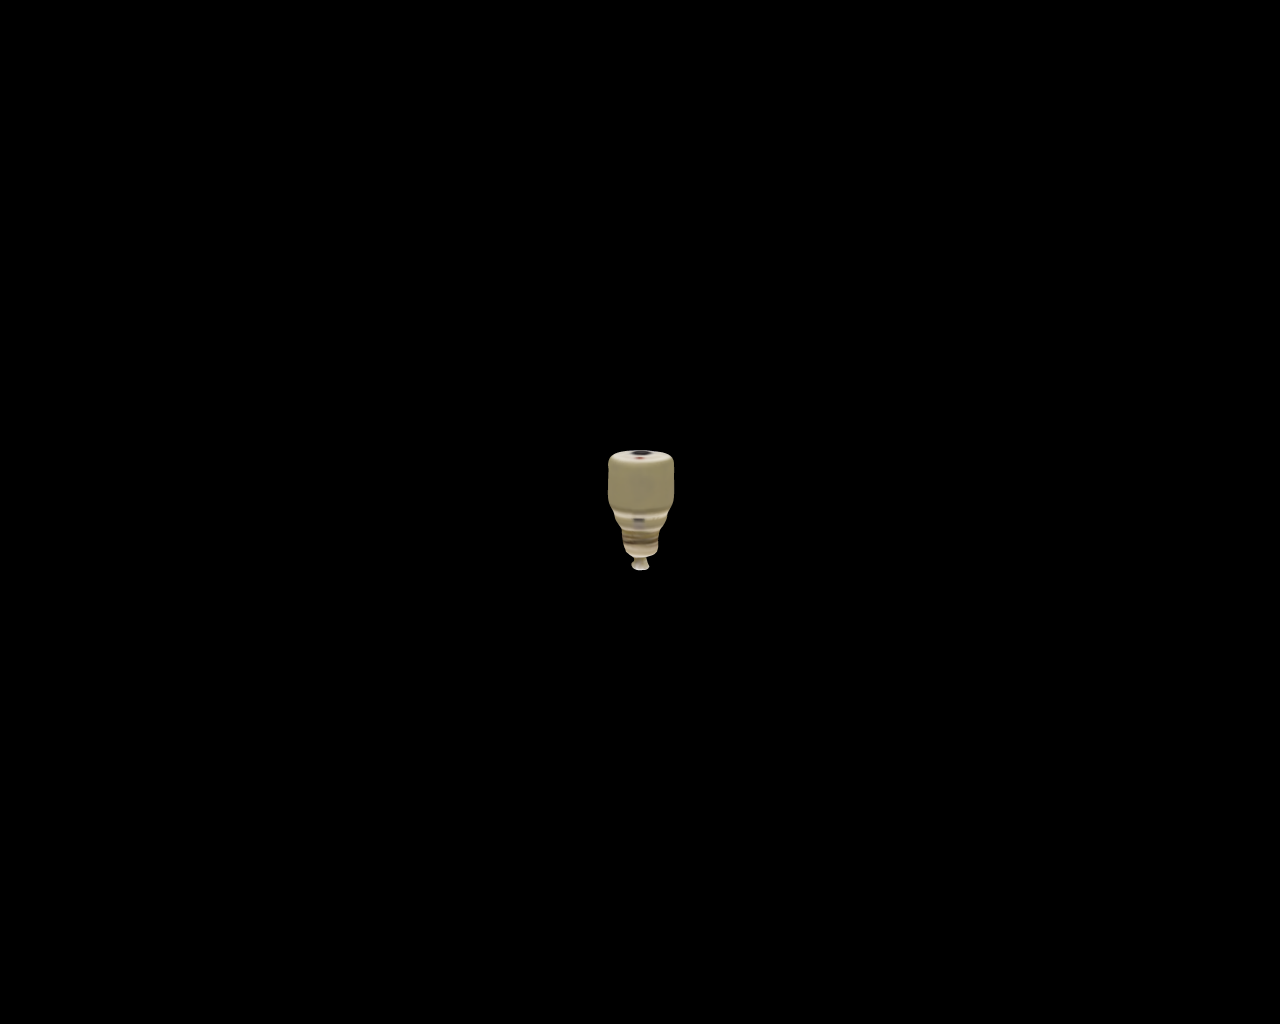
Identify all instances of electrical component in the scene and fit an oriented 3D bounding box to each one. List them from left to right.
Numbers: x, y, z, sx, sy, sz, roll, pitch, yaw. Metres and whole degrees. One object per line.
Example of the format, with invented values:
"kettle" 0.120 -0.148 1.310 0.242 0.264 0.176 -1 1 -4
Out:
"electrical component" 0.001 -0.003 0.650 0.040 0.078 0.040 0 14 0
